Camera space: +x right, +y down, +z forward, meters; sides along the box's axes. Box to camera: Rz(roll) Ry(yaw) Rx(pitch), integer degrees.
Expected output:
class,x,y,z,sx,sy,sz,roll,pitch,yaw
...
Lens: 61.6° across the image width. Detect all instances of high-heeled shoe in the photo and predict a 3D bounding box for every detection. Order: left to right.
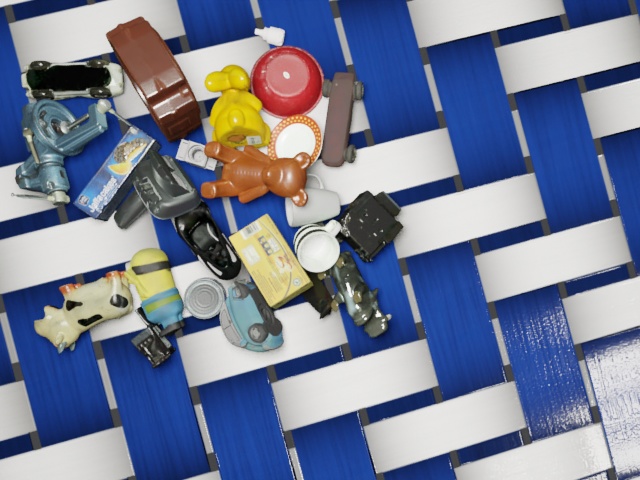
class,x,y,z,sx,sy,sz,roll,pitch,yaw
high-heeled shoe,-0.244,-0.023,1.065,0.086,0.145,0.248,-40,89,-5

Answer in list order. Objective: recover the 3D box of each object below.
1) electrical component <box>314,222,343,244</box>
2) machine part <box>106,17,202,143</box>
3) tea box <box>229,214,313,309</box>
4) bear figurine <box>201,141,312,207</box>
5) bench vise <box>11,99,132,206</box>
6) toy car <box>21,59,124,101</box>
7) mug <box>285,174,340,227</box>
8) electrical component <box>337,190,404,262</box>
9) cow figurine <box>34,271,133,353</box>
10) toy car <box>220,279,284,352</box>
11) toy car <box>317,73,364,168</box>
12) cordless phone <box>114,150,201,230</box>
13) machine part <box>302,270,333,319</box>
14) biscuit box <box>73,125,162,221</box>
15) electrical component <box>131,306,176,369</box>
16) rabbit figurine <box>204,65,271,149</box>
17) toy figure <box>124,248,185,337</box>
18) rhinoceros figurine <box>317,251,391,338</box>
class,x,y,z,sx,sy,sz,roll,pitch,yaw
electrical component,-0.002,-0.003,1.146,0.094,0.021,0.063,-20,91,-5
machine part,-0.313,-0.305,1.036,0.087,0.201,0.201,-33,86,-10
tea box,-0.099,0.045,1.097,0.098,0.068,0.169,-31,78,-1
bear figurine,-0.121,-0.126,1.056,0.196,0.132,0.120,12,97,36
bench vise,-0.498,-0.191,1.048,0.241,0.128,0.223,-23,67,19
toy car,-0.506,-0.327,1.101,0.202,0.056,0.073,-3,95,-3
mug,-0.015,-0.084,1.122,0.107,0.081,0.109,-3,90,-15
electrical component,0.105,-0.037,1.129,0.115,0.058,0.134,43,79,-9
cow figurine,-0.473,0.146,1.080,0.195,0.085,0.127,-18,84,-5
toy car,-0.151,0.164,1.094,0.103,0.109,0.161,-32,82,13
toy car,0.041,-0.253,1.140,0.089,0.053,0.202,6,87,16
cordless phone,-0.339,-0.072,1.069,0.184,0.088,0.147,-46,61,12
machine part,-0.016,0.098,1.135,0.084,0.039,0.139,-33,90,-10
biscuit box,-0.412,-0.134,1.099,0.059,0.063,0.202,35,86,-1
electrical component,-0.348,0.196,1.089,0.048,0.075,0.119,-39,95,-5
rabbit figurine,-0.179,-0.283,1.090,0.122,0.162,0.173,-7,71,8
toy figure,-0.327,0.103,1.092,0.089,0.082,0.180,-27,85,-18
rhinoceros figurine,0.073,0.114,1.112,0.073,0.112,0.190,-36,76,25
